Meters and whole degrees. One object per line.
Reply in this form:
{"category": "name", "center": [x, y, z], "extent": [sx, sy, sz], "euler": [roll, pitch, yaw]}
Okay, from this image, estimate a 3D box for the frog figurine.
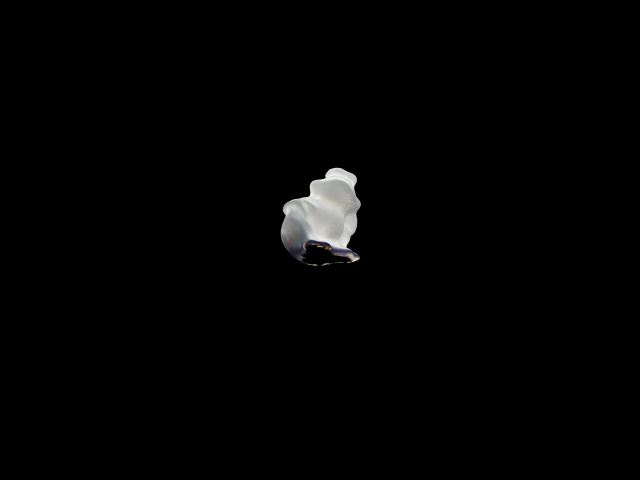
{"category": "frog figurine", "center": [0.003, -0.043, 0.850], "extent": [0.137, 0.162, 0.121], "euler": [12, -26, -25]}
